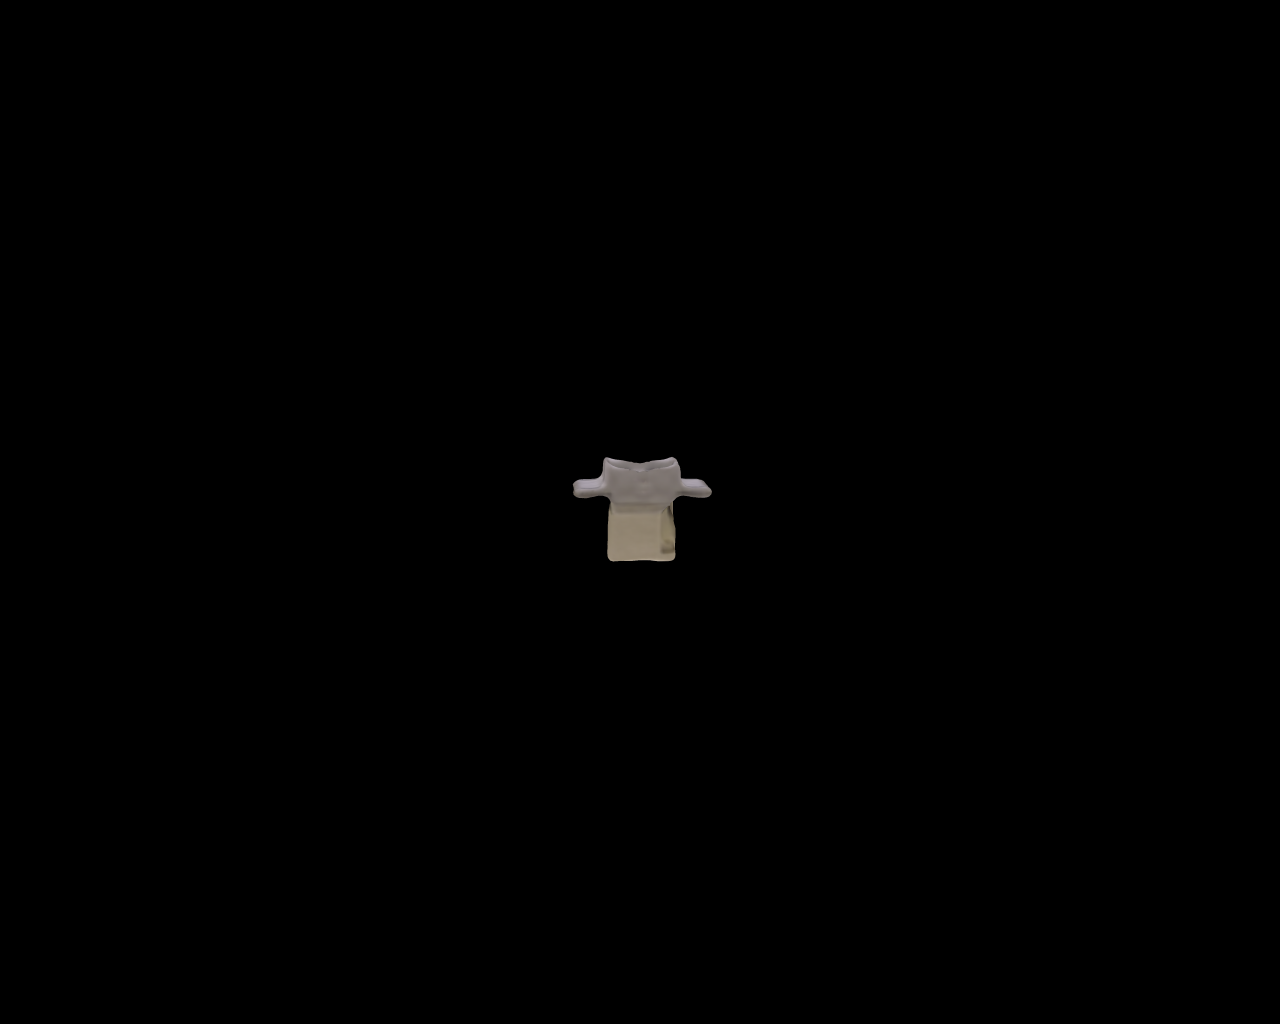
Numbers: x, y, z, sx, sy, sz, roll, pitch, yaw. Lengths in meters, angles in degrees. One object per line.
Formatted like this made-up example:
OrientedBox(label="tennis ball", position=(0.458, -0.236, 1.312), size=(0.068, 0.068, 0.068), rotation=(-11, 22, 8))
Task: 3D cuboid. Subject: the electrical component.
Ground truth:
OrientedBox(label="electrical component", position=(0.001, -0.003, 0.650), size=(0.081, 0.063, 0.042), rotation=(0, 11, -2))
